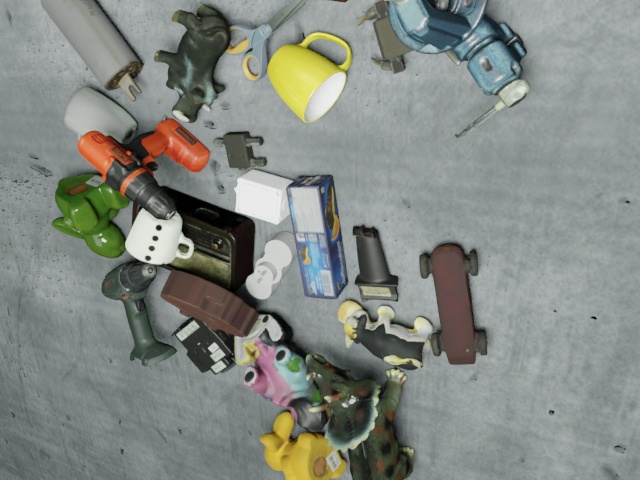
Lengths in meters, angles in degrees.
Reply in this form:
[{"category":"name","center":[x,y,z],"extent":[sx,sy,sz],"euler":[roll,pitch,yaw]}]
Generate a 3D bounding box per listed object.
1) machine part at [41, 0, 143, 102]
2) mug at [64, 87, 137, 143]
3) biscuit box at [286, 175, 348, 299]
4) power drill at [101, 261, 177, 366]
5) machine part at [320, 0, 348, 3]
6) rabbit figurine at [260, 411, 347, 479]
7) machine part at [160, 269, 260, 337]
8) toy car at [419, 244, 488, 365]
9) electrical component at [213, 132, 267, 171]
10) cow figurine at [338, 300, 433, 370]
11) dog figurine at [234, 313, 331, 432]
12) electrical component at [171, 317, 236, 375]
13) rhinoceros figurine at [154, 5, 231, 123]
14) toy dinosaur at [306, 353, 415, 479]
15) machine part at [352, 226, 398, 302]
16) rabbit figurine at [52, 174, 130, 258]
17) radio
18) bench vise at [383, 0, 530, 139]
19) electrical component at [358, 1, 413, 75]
[{"category":"machine part","center":[-0.375,-0.338,0.887],"extent":[0.079,0.079,0.243],"euler":[-31,97,33]},{"category":"mug","center":[-0.390,-0.200,0.960],"extent":[0.107,0.081,0.109],"euler":[28,119,-1]},{"category":"biscuit box","center":[-0.002,-0.003,0.884],"extent":[0.059,0.063,0.202],"euler":[2,115,24]},{"category":"power drill","center":[-0.358,0.142,1.068],"extent":[0.232,0.086,0.207],"euler":[-4,110,49]},{"category":"machine part","center":[-0.012,-0.414,0.674],"extent":[0.201,0.087,0.201],"euler":[16,121,18]},{"category":"rabbit figurine","center":[-0.059,0.443,1.102],"extent":[0.173,0.122,0.162],"euler":[-13,116,50]},{"category":"machine part","center":[-0.199,0.117,0.960],"extent":[0.179,0.056,0.179],"euler":[22,160,8]},{"category":"toy car","center":[0.211,0.101,0.841],"extent":[0.089,0.053,0.202],"euler":[-8,107,17]},{"category":"electrical component","center":[-0.135,-0.148,0.900],"extent":[0.094,0.021,0.063],"euler":[4,116,23]},{"category":"cow figurine","center":[0.098,0.162,0.897],"extent":[0.168,0.098,0.068],"euler":[16,126,17]},{"category":"dog figurine","center":[-0.055,0.258,1.014],"extent":[0.108,0.192,0.219],"euler":[-36,127,4]},{"category":"electrical component","center":[-0.221,0.207,1.093],"extent":[0.115,0.058,0.134],"euler":[-35,96,36]},{"category":"rhinoceros figurine","center":[-0.190,-0.266,0.832],"extent":[0.112,0.073,0.190],"euler":[42,134,4]},{"category":"toy dinosaur","center":[0.092,0.371,0.947],"extent":[0.131,0.192,0.404],"euler":[-7,110,30]},{"category":"machine part","center":[0.086,0.041,0.881],"extent":[0.084,0.039,0.138],"euler":[-1,115,35]},{"category":"rabbit figurine","center":[-0.451,-0.033,1.053],"extent":[0.159,0.121,0.170],"euler":[12,133,24]},{"category":"radio","center":[-0.234,-0.003,0.985],"extent":[0.230,0.073,0.131],"euler":[20,121,15]},{"category":"bench vise","center":[0.145,-0.241,0.606],"extent":[0.129,0.240,0.223],"euler":[-23,87,36]},{"category":"electrical component","center":[0.099,-0.276,0.717],"extent":[0.078,0.045,0.102],"euler":[-25,107,3]}]
